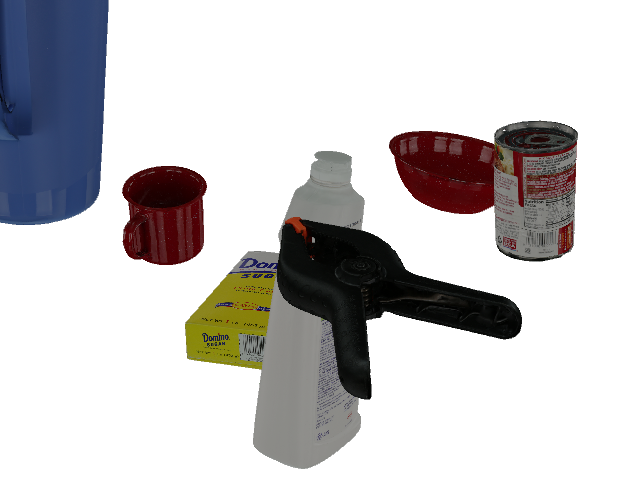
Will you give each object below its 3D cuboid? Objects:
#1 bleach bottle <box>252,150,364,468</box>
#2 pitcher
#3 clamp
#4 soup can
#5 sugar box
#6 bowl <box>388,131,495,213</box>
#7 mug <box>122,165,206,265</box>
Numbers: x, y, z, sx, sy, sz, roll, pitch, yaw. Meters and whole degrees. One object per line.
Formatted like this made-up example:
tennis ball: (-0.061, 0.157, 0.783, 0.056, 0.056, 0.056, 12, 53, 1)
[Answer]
bleach bottle: (0.001, 0.051, 0.848, 0.068, 0.251, 0.102, 18, 24, 27)
pitcher: (-0.219, -0.134, 0.777, 0.145, 0.243, 0.148, 27, 34, 36)
clamp: (0.020, 0.035, 0.639, 0.120, 0.039, 0.172, -18, 31, -38)
soup can: (0.181, -0.042, 0.898, 0.068, 0.102, 0.068, -4, 25, 2)
sugar box: (-0.057, 0.063, 1.045, 0.093, 0.048, 0.176, 6, 26, 14)
bowl: (0.154, -0.074, 1.232, 0.162, 0.055, 0.162, 8, 25, -4)
mug: (-0.179, -0.020, 1.195, 0.093, 0.081, 0.117, 18, 38, 22)
